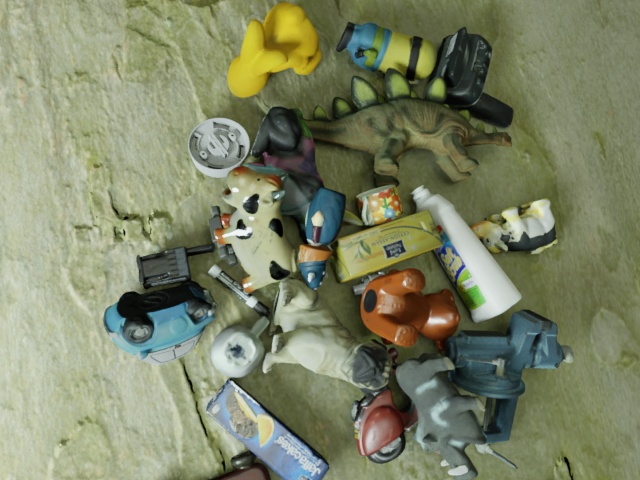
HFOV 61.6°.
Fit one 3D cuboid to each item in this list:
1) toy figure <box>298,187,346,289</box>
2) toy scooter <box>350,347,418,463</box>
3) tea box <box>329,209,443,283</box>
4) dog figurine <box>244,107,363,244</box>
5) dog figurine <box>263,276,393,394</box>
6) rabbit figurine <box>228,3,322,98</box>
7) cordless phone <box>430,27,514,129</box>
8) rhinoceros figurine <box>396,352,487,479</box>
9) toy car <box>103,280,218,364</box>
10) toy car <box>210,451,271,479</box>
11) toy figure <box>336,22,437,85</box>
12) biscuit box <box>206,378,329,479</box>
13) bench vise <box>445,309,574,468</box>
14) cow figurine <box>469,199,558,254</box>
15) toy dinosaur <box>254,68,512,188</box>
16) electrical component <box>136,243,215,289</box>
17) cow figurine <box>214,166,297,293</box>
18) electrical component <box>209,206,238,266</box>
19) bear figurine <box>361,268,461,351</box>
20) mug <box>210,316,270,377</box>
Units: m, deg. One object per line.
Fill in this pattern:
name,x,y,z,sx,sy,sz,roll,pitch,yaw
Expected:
toy figure,0.000,-0.002,0.827,0.064,0.058,0.154,11,98,-38
toy scooter,0.116,0.255,0.860,0.184,0.075,0.135,-33,92,-18
tea box,0.105,0.012,0.899,0.170,0.098,0.068,-19,83,-13
dog figurine,-0.019,-0.096,0.889,0.219,0.108,0.191,26,94,-10
dog figurine,0.019,0.143,0.843,0.191,0.121,0.172,11,63,-10
rabbit figurine,-0.085,-0.309,0.916,0.173,0.162,0.122,-41,101,1
cordless phone,0.308,-0.304,1.030,0.184,0.089,0.146,23,74,-18
rhinoceros figurine,0.183,0.259,0.795,0.112,0.073,0.190,-28,86,-6
toy car,-0.235,0.130,0.808,0.162,0.109,0.102,-13,116,-23
toy car,-0.169,0.384,0.787,0.202,0.053,0.089,-16,77,-19
toy figure,0.125,-0.344,0.984,0.180,0.089,0.082,20,80,-9
biscuit box,-0.080,0.298,0.819,0.202,0.063,0.059,40,75,-1
bench vise,0.306,0.236,0.888,0.223,0.129,0.240,1,100,-23
cow figurine,0.349,-0.010,0.974,0.167,0.068,0.098,-19,89,-14
toy dinosaur,0.124,-0.195,0.951,0.472,0.105,0.198,-1,73,-11
electrical component,-0.222,0.040,0.840,0.119,0.075,0.047,-9,81,-17
cow figurine,-0.089,-0.022,0.814,0.127,0.085,0.194,-15,119,12
electrical component,-0.156,-0.008,0.868,0.021,0.063,0.094,-19,68,7
bear figurine,0.166,0.118,0.856,0.196,0.132,0.120,17,79,-26
mug,-0.115,0.162,0.818,0.109,0.107,0.081,-42,90,-14
